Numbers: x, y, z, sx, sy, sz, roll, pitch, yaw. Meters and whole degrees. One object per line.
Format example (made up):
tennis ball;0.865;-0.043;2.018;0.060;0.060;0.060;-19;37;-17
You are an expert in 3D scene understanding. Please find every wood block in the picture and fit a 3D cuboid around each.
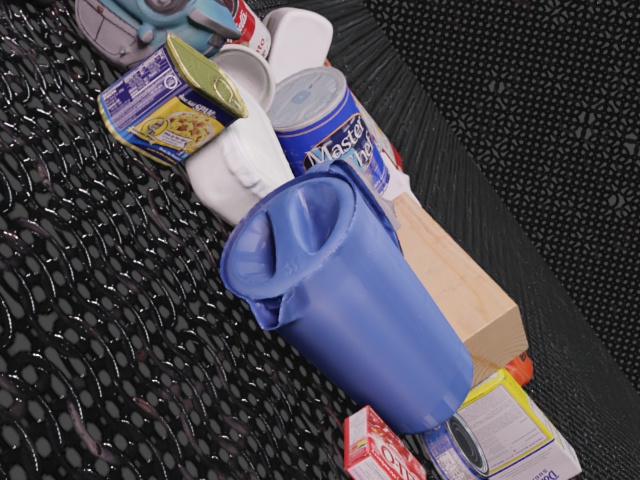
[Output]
wood block;0.124;0.054;1.170;0.206;0.090;0.090;50;-10;39

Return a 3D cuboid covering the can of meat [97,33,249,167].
can of meat;-0.122;-0.112;0.884;0.102;0.084;0.057;28;30;-60

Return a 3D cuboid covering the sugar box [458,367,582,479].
sugar box;0.208;0.218;1.196;0.176;0.093;0.048;48;17;-28

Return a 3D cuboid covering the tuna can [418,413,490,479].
tuna can;0.138;0.215;1.098;0.086;0.034;0.086;50;16;-20

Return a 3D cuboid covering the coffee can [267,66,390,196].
coffee can;0.006;-0.107;1.188;0.103;0.103;0.140;-105;168;-51

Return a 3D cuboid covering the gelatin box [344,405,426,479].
gelatin box;0.057;0.194;0.896;0.089;0.030;0.073;50;16;-17

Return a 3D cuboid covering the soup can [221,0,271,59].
soup can;-0.106;-0.247;1.243;0.068;0.068;0.102;62;10;24

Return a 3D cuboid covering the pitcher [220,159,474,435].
pitcher;0.037;0.056;0.931;0.242;0.149;0.145;49;-2;-35

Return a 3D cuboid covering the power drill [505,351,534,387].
power drill;0.207;0.172;1.310;0.184;0.057;0.187;58;26;-18

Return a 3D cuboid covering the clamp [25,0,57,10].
clamp;-0.242;-0.215;0.819;0.120;0.039;0.171;63;16;22

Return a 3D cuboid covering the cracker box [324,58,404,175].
cracker box;0.030;-0.145;1.465;0.213;0.072;0.164;51;16;-20

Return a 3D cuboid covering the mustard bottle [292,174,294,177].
mustard bottle;-0.007;0.001;1.057;0.191;0.058;0.096;55;20;1

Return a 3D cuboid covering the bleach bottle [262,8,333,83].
bleach bottle;-0.044;-0.265;1.397;0.068;0.103;0.251;15;16;-14
